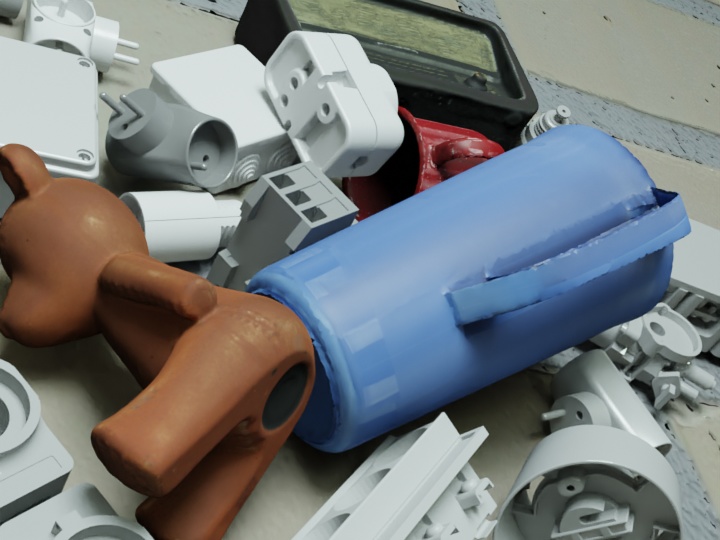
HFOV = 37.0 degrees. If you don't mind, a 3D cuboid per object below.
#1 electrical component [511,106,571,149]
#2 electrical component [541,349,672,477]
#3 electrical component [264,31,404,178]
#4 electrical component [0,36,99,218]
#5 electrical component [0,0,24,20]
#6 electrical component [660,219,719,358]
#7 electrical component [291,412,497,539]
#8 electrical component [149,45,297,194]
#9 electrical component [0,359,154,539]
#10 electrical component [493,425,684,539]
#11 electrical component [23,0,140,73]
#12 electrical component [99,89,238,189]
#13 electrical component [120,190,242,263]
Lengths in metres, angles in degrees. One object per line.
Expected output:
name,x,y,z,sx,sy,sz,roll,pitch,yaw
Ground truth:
electrical component,0.152,-0.108,0.895,0.040,0.078,0.040,10,56,-15
electrical component,0.149,0.096,0.693,0.079,0.044,0.077,-6,51,-38
electrical component,-0.015,-0.111,0.724,0.059,0.054,0.095,-7,63,-42
electrical component,-0.215,-0.086,0.640,0.109,0.056,0.108,11,43,-24
electrical component,-0.259,-0.197,0.747,0.046,0.040,0.040,12,42,-31
electrical component,0.257,0.012,0.842,0.150,0.061,0.089,20,40,-14
electrical component,0.017,0.135,0.547,0.063,0.079,0.121,56,40,-4
electrical component,-0.093,-0.105,0.748,0.100,0.048,0.100,45,40,17
electrical component,-0.163,0.118,0.450,0.186,0.060,0.105,45,40,17
electrical component,0.128,0.138,0.596,0.099,0.099,0.064,33,32,2
electrical component,-0.192,-0.160,0.746,0.079,0.044,0.077,12,42,-24
electrical component,-0.128,-0.085,0.662,0.079,0.077,0.043,43,65,-48
electrical component,-0.105,-0.027,0.660,0.081,0.043,0.043,-5,51,-38
